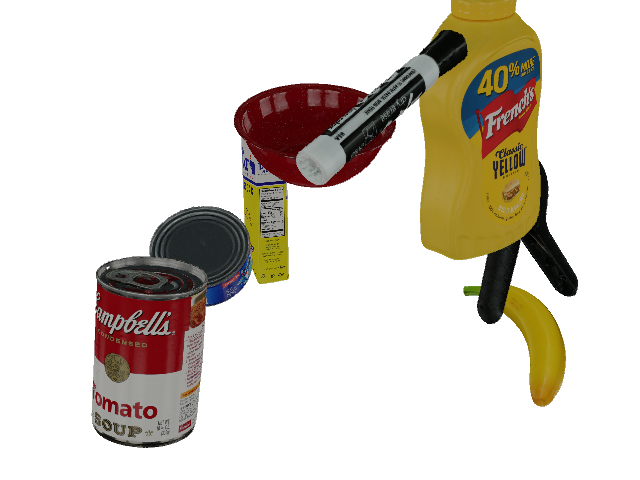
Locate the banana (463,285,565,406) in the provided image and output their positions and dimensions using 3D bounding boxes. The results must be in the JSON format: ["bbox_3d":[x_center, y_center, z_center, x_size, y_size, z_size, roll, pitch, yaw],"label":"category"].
[{"bbox_3d":[0.220,0.101,1.135,0.069,0.037,0.198,-27,36,0],"label":"banana"}]

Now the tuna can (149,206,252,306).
[{"bbox_3d":[-0.101,0.014,0.914,0.086,0.086,0.034,0,-37,3],"label":"tuna can"}]

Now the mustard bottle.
[{"bbox_3d":[0.107,-0.089,0.703,0.096,0.192,0.058,-24,33,-33],"label":"mustard bottle"}]

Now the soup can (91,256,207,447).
[{"bbox_3d":[-0.108,0.069,0.667,0.068,0.102,0.068,6,18,-2],"label":"soup can"}]

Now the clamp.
[{"bbox_3d":[0.169,-0.011,0.947,0.120,0.171,0.039,-26,11,-40],"label":"clamp"}]

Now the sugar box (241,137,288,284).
[{"bbox_3d":[-0.070,-0.045,1.328,0.048,0.176,0.093,-9,25,-12],"label":"sugar box"}]

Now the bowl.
[{"bbox_3d":[-0.007,-0.100,1.076,0.162,0.055,0.162,1,34,-1],"label":"bowl"}]

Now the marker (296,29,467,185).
[{"bbox_3d":[0.033,-0.068,0.521,0.121,0.020,0.020,-43,25,-30],"label":"marker"}]
